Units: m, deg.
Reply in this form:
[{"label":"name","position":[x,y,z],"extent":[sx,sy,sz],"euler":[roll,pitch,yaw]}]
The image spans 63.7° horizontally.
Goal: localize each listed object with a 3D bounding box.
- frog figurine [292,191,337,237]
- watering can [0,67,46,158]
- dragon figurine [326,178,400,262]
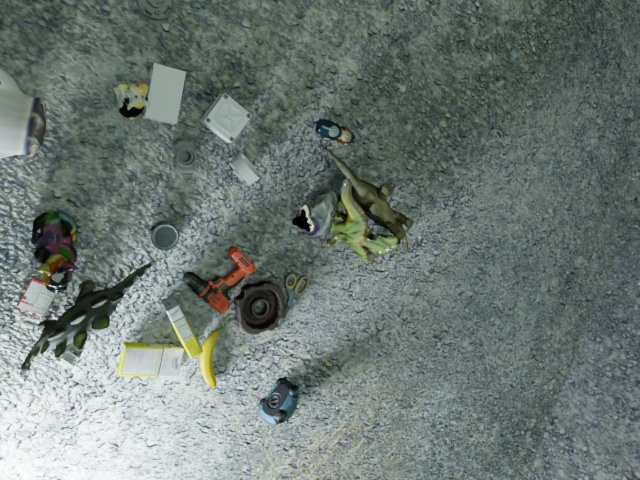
[{"label":"frog figurine","position":[0.005,-0.086,1.707],"extent":[0.161,0.134,0.124],"euler":[-26,57,-36]},{"label":"watering can","position":[-0.811,-0.257,1.269],"extent":[0.224,0.347,0.104],"euler":[11,2,-28]},{"label":"dragon figurine","position":[0.150,-0.039,1.682],"extent":[0.243,0.125,0.401],"euler":[21,-29,4]}]
